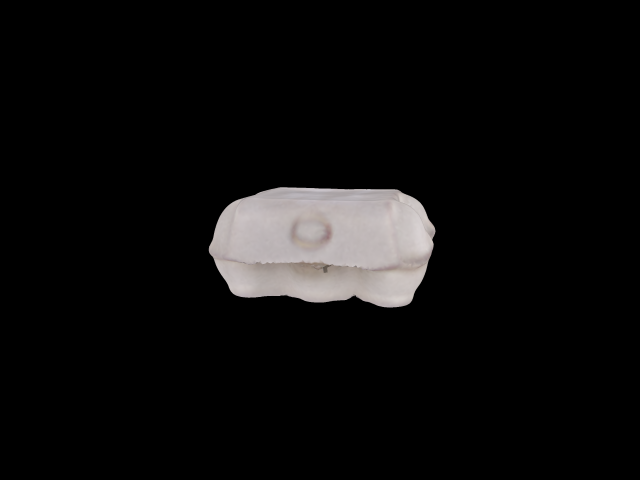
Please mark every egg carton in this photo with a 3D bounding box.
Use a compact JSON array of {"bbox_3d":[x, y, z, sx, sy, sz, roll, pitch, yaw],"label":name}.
[{"bbox_3d":[0.004,0.001,0.400,0.150,0.069,0.107,2,11,12],"label":"egg carton"}]
